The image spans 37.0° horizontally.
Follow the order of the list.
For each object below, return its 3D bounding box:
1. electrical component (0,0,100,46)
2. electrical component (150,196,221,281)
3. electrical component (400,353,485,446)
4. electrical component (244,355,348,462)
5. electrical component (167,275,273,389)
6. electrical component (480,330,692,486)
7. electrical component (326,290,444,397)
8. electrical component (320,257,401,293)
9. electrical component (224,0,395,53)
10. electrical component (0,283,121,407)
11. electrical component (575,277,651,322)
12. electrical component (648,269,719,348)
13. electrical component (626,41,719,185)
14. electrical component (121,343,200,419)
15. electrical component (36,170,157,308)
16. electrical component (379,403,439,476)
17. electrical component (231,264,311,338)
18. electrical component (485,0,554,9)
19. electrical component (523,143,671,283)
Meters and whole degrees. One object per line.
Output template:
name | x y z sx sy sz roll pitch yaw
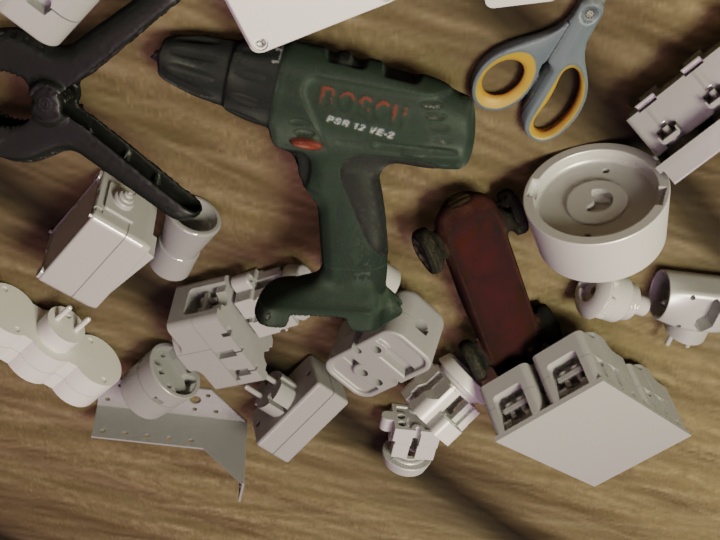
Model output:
electrical component | -0.188 -0.193 0.674 0.059 0.095 0.054 -38 122 25
electrical component | -0.142 -0.022 0.856 0.044 0.044 0.065 19 131 -18
electrical component | 0.078 0.112 0.963 0.057 0.078 0.058 -45 121 4
electrical component | -0.069 0.115 0.960 0.076 0.047 0.083 37 106 -28
electrical component | -0.121 0.054 0.908 0.056 0.050 0.089 -13 134 20
electrical component | 0.201 0.124 0.955 0.105 0.060 0.186 -34 141 22
electrical component | 0.022 0.059 0.912 0.054 0.059 0.095 41 135 -19
electrical component | 0.000 0.000 0.880 0.045 0.045 0.055 -32 124 21
electrical component | -0.042 -0.211 0.693 0.109 0.056 0.108 -19 128 12
electrical component | -0.258 0.056 0.906 0.074 0.052 0.138 -38 122 25
electrical component | 0.218 0.024 0.914 0.062 0.048 0.048 16 127 -24
electrical component | 0.288 0.038 0.930 0.077 0.043 0.079 6 130 -9
electrical component | 0.257 -0.127 0.772 0.121 0.079 0.063 -40 92 26
electrical component | -0.177 0.099 0.948 0.047 0.055 0.055 -36 123 28
electrical component | -0.197 -0.025 0.836 0.061 0.061 0.096 32 121 -26
electrical component | 0.048 0.161 1.018 0.066 0.048 0.055 7 122 -9
electrical component | -0.067 0.023 0.896 0.055 0.048 0.066 -16 129 20
electrical component | 0.101 -0.221 0.694 0.050 0.055 0.089 -6 130 2
electrical component | 0.183 -0.039 0.822 0.108 0.108 0.060 -13 136 7
